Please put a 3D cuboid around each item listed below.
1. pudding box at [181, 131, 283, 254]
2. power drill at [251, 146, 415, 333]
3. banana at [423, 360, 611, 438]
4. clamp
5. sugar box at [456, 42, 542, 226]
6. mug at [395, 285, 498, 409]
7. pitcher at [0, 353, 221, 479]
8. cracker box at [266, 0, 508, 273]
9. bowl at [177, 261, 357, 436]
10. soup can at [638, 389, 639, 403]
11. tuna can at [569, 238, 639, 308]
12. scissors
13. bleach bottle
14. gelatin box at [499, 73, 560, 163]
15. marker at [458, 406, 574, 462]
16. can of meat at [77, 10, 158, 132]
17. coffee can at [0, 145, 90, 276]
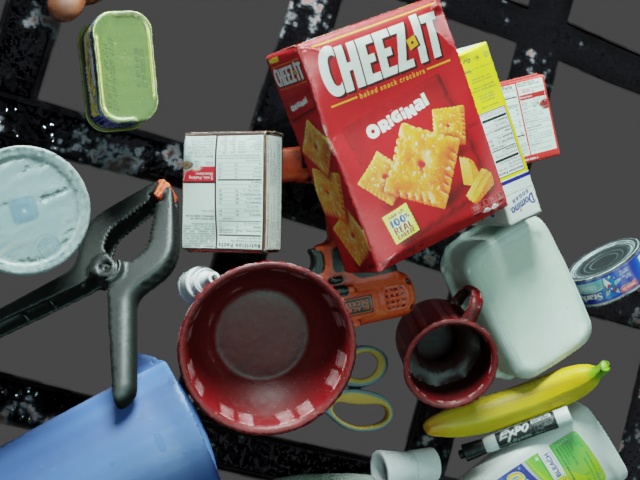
[{"bbox_3d":[-0.081,-0.044,0.988,0.090,0.039,0.113,2,93,24],"label":"pudding box"},{"bbox_3d":[-0.007,0.001,1.033,0.184,0.057,0.187,-10,97,-16],"label":"power drill"},{"bbox_3d":[0.203,0.164,1.095,0.198,0.069,0.037,-23,56,12],"label":"banana"},{"bbox_3d":[-0.198,0.034,0.958,0.165,0.036,0.210,16,66,18],"label":"clamp"},{"bbox_3d":[0.156,-0.102,1.061,0.048,0.093,0.176,-25,101,-18],"label":"sugar box"},{"bbox_3d":[0.125,0.097,1.053,0.093,0.081,0.117,21,103,-12],"label":"mug"},{"bbox_3d":[-0.210,0.222,0.934,0.242,0.149,0.145,-25,119,-12],"label":"pitcher"},{"bbox_3d":[0.067,-0.097,0.983,0.164,0.072,0.214,-25,101,-27],"label":"cracker box"},{"bbox_3d":[-0.050,0.093,0.975,0.162,0.055,0.162,-2,101,-9],"label":"bowl"},{"bbox_3d":[0.388,0.133,1.162,0.068,0.069,0.102,10,90,-19],"label":"soup can"},{"bbox_3d":[0.304,0.033,1.120,0.086,0.086,0.034,-34,101,-14],"label":"tuna can"},{"bbox_3d":[-0.014,0.136,1.056,0.201,0.016,0.096,19,85,-18],"label":"scissors"},{"bbox_3d":[0.192,0.275,1.106,0.250,0.068,0.102,-34,96,-12],"label":"bleach bottle"},{"bbox_3d":[0.203,-0.122,1.109,0.073,0.030,0.089,-15,96,-16],"label":"gelatin box"},{"bbox_3d":[0.199,0.200,1.093,0.121,0.020,0.020,-23,100,11],"label":"marker"},{"bbox_3d":[-0.180,-0.150,0.952,0.057,0.084,0.102,-7,94,-18],"label":"can of meat"},{"bbox_3d":[-0.254,-0.026,0.903,0.102,0.140,0.103,-1,93,-19],"label":"coffee can"}]
